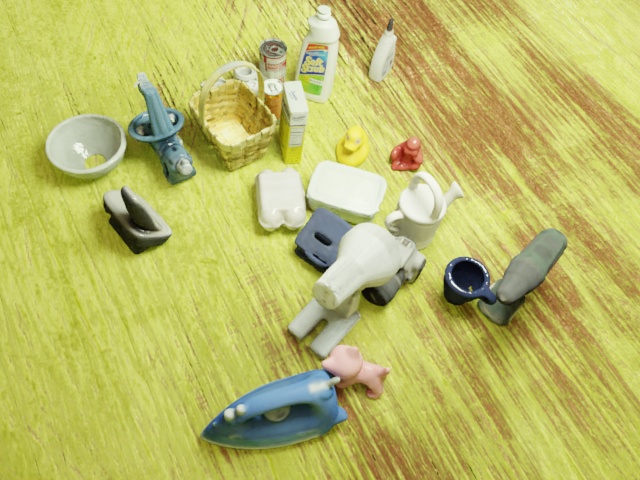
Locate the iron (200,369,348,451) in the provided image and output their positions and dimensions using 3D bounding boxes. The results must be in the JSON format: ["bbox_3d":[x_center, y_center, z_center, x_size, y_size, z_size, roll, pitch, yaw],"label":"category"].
[{"bbox_3d":[-0.082,0.288,0.980,0.258,0.141,0.118,-13,62,-13],"label":"iron"}]

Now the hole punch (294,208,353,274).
[{"bbox_3d":[0.011,0.004,1.186,0.108,0.091,0.101,34,62,14],"label":"hole punch"}]

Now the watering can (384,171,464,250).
[{"bbox_3d":[0.216,-0.072,1.193,0.100,0.194,0.173,39,63,17],"label":"watering can"}]

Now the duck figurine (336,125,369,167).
[{"bbox_3d":[0.080,-0.231,1.335,0.077,0.086,0.105,22,60,8],"label":"duck figurine"}]

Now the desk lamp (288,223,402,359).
[{"bbox_3d":[0.046,0.092,1.067,0.117,0.213,0.203,36,63,15],"label":"desk lamp"}]

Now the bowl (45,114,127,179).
[{"bbox_3d":[-0.504,-0.192,1.257,0.167,0.075,0.167,3,59,-4],"label":"bowl"}]

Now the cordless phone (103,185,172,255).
[{"bbox_3d":[-0.373,-0.070,1.135,0.147,0.185,0.094,42,64,18],"label":"cordless phone"}]

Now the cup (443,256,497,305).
[{"bbox_3d":[0.297,0.101,1.157,0.117,0.095,0.092,41,64,17],"label":"cup"}]

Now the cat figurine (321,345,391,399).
[{"bbox_3d":[0.067,0.231,1.043,0.127,0.118,0.067,14,59,3],"label":"cat figurine"}]

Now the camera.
[{"bbox_3d":[0.128,0.054,1.164,0.143,0.101,0.137,30,61,12],"label":"camera"}]

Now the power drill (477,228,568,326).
[{"bbox_3d":[0.384,0.083,1.111,0.075,0.208,0.230,39,63,17],"label":"power drill"}]

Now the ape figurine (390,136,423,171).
[{"bbox_3d":[0.208,-0.205,1.329,0.077,0.092,0.076,37,63,15],"label":"ape figurine"}]

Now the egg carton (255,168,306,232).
[{"bbox_3d":[-0.085,-0.088,1.243,0.107,0.069,0.150,-5,60,-9],"label":"egg carton"}]

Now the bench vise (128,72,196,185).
[{"bbox_3d":[-0.325,-0.240,1.219,0.207,0.220,0.122,35,62,15],"label":"bench vise"}]

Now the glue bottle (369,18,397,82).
[{"bbox_3d":[0.165,-0.484,1.441,0.037,0.173,0.078,32,62,13],"label":"glue bottle"}]
